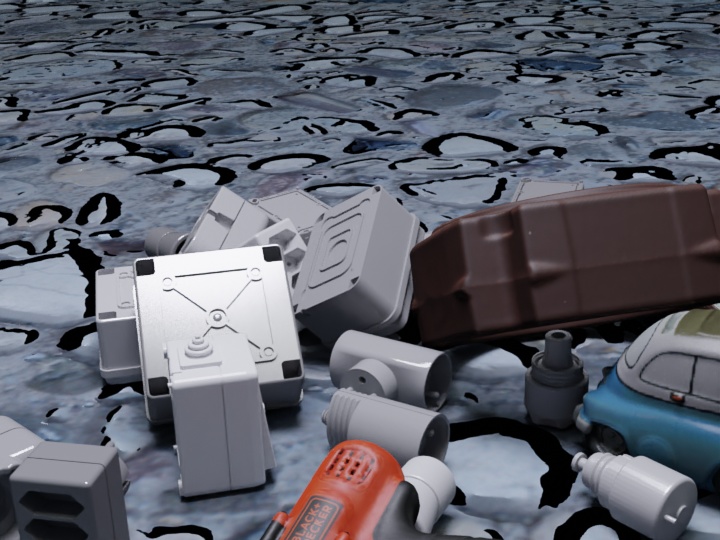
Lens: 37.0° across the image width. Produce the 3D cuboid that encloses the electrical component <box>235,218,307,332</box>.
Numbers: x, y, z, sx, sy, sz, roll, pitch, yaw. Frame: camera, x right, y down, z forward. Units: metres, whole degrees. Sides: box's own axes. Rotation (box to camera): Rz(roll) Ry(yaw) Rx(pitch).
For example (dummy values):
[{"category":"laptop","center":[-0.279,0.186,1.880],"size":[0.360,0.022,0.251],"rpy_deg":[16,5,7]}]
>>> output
[{"category":"electrical component","center":[-0.073,0.014,0.879],"size":[0.076,0.083,0.047],"rpy_deg":[-30,2,39]}]

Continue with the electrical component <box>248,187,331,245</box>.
[{"category":"electrical component","center":[-0.055,-0.028,0.997],"size":[0.062,0.061,0.096],"rpy_deg":[-19,35,-36]}]

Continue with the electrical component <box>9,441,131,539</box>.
[{"category":"electrical component","center":[-0.155,0.126,0.612],"size":[0.047,0.065,0.076],"rpy_deg":[3,23,12]}]

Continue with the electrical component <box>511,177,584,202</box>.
[{"category":"electrical component","center":[0.177,-0.048,1.017],"size":[0.062,0.061,0.096],"rpy_deg":[4,23,15]}]

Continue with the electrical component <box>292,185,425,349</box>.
[{"category":"electrical component","center":[0.000,0.000,0.839],"size":[0.078,0.057,0.113],"rpy_deg":[-25,37,36]}]

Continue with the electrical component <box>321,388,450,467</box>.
[{"category":"electrical component","center":[0.011,0.103,0.685],"size":[0.081,0.043,0.043],"rpy_deg":[12,26,30]}]

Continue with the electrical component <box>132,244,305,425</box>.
[{"category":"electrical component","center":[-0.100,0.044,0.752],"size":[0.109,0.056,0.108],"rpy_deg":[-6,64,-11]}]

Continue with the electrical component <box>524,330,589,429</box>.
[{"category":"electrical component","center":[0.133,0.072,0.726],"size":[0.043,0.062,0.043],"rpy_deg":[-2,22,1]}]

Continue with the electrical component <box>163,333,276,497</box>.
[{"category":"electrical component","center":[-0.088,0.083,0.672],"size":[0.061,0.096,0.061],"rpy_deg":[-6,22,-11]}]

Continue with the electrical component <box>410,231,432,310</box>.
[{"category":"electrical component","center":[0.063,0.002,0.913],"size":[0.062,0.061,0.096],"rpy_deg":[-6,15,-11]}]

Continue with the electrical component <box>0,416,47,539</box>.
[{"category":"electrical component","center":[-0.225,0.131,0.623],"size":[0.059,0.053,0.095],"rpy_deg":[18,30,41]}]

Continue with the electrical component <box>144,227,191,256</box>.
[{"category":"electrical component","center":[-0.173,-0.019,1.004],"size":[0.044,0.044,0.065],"rpy_deg":[-18,22,-34]}]

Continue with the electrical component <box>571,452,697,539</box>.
[{"category":"electrical component","center":[0.156,0.126,0.621],"size":[0.040,0.040,0.078],"rpy_deg":[-19,28,-36]}]

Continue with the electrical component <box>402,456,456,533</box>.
[{"category":"electrical component","center":[0.029,0.134,0.612],"size":[0.044,0.044,0.065],"rpy_deg":[8,20,24]}]

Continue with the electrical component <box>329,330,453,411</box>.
[{"category":"electrical component","center":[0.012,0.077,0.748],"size":[0.077,0.043,0.079],"rpy_deg":[12,26,30]}]

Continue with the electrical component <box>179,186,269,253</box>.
[{"category":"electrical component","center":[-0.120,-0.020,0.944],"size":[0.059,0.053,0.095],"rpy_deg":[33,40,-12]}]

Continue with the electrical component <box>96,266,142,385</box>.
[{"category":"electrical component","center":[-0.151,0.036,0.844],"size":[0.109,0.056,0.108],"rpy_deg":[-7,23,-11]}]
